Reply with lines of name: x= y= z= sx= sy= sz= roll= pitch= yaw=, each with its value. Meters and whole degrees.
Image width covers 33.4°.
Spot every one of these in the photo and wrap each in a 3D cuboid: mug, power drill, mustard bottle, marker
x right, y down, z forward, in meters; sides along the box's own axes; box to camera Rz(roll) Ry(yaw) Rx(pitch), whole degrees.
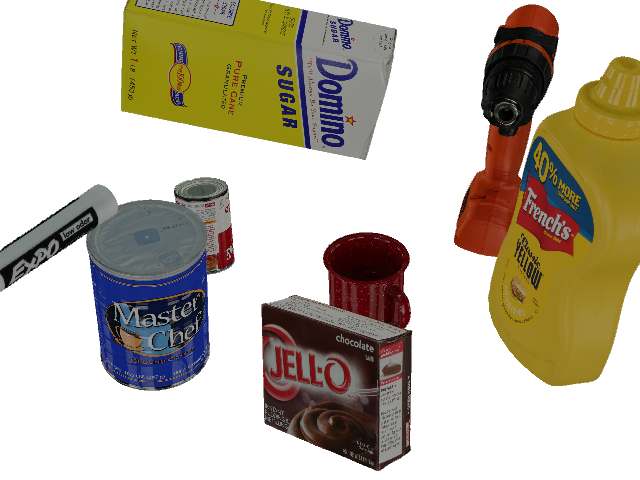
mug: x=0.058 y=0.056 z=1.159 sx=0.093 sy=0.081 sz=0.117 roll=-26 pitch=42 yaw=-29
power drill: x=0.154 y=-0.082 z=0.880 sx=0.057 sy=0.188 sz=0.184 roll=15 pitch=35 yaw=11
mustard bottle: x=0.146 y=-0.015 z=0.600 sx=0.058 sy=0.192 sz=0.096 roll=-4 pitch=40 yaw=-16
marker: x=-0.151 y=0.008 z=0.539 sx=0.020 sy=0.020 sz=0.120 roll=0 pitch=30 yaw=43

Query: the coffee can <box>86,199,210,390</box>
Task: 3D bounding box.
coffee can: x=-0.151 y=0.049 z=0.955 sx=0.103 sy=0.140 sz=0.103 roll=2 pitch=40 yaw=-2

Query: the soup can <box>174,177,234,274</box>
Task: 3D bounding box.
soup can: x=-0.143 y=-0.019 z=1.313 sx=0.068 sy=0.102 sz=0.068 roll=-2 pitch=26 yaw=1

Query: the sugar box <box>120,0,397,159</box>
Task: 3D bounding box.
sugar box: x=-0.044 y=-0.114 z=0.723 sx=0.176 sy=0.048 sz=0.093 roll=13 pitch=-40 yaw=-1

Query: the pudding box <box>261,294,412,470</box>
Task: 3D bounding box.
pudding box: x=0.009 y=0.093 z=0.719 sx=0.114 sy=0.090 sz=0.039 roll=12 pitch=20 yaw=41
